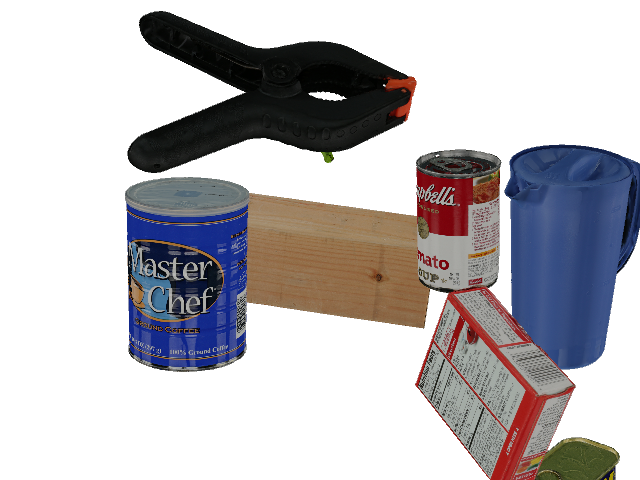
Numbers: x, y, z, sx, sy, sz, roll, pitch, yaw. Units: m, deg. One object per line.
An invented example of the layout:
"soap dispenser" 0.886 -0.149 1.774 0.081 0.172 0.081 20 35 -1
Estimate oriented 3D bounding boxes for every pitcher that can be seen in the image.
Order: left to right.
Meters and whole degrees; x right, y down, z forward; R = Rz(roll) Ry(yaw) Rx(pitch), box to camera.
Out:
"pitcher" 0.288 0.018 1.222 0.149 0.243 0.144 5 26 16

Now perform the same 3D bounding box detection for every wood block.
"wood block" 0.012 0.019 1.090 0.206 0.091 0.090 8 22 6

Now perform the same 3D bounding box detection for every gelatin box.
"gelatin box" 0.095 0.080 0.593 0.030 0.073 0.089 -8 40 -28

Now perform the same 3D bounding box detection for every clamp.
"clamp" -0.032 -0.079 0.621 0.171 0.120 0.039 7 -32 1

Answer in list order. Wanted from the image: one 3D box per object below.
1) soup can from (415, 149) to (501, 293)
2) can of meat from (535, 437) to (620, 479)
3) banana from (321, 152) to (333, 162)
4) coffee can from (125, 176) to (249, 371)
"soup can" 0.112 -0.016 0.870 0.068 0.102 0.068 -2 21 1
"can of meat" 0.217 0.234 0.932 0.058 0.084 0.101 14 27 41
"banana" -0.070 -0.135 1.266 0.198 0.037 0.069 8 40 18
"coffee can" -0.112 0.026 0.902 0.103 0.140 0.103 2 17 -1
